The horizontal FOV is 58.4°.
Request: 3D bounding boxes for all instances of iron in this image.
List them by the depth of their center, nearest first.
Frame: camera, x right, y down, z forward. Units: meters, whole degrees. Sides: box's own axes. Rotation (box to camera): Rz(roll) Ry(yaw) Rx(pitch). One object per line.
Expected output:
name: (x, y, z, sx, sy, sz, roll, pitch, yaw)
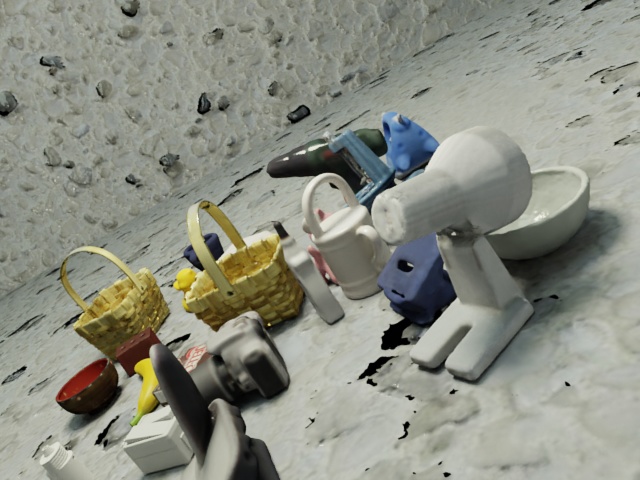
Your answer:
iron: (0.183, -0.240, 1.326, 0.118, 0.142, 0.258, -30, 19, 1)

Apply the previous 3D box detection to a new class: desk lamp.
desk lamp: (0.155, 0.005, 0.637, 0.204, 0.214, 0.117, -41, 22, -27)

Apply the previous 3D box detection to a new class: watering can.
watering can: (0.032, -0.012, 0.896, 0.172, 0.194, 0.101, -14, 26, 41)

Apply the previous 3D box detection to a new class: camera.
camera: (-0.130, 0.174, 0.816, 0.137, 0.101, 0.143, -32, 19, -4)

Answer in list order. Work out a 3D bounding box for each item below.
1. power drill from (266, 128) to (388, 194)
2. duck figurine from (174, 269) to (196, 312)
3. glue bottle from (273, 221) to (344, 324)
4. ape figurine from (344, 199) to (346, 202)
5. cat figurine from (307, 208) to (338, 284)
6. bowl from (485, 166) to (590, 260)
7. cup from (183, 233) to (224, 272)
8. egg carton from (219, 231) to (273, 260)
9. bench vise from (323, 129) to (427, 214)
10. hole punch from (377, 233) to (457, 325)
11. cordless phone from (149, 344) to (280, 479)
power drill: (0.040, -0.106, 1.099, 0.229, 0.209, 0.075, -26, 20, 14)
duck figurine: (-0.270, 0.100, 1.236, 0.104, 0.086, 0.077, -19, 22, 30)
glue bottle: (-0.023, 0.044, 0.870, 0.037, 0.173, 0.078, -34, 19, -8)
ape figurine: (0.073, -0.126, 1.281, 0.076, 0.092, 0.077, -42, 22, -29)
cat figurine: (0.009, 0.004, 1.009, 0.067, 0.118, 0.128, -20, 22, 29)
bowl: (0.275, -0.024, 0.747, 0.167, 0.075, 0.167, -27, 19, 11)
cup: (-0.260, 0.049, 1.334, 0.091, 0.095, 0.118, -25, 20, 15)
egg carton: (-0.149, 0.039, 1.234, 0.150, 0.069, 0.107, -18, 23, 32)
bench vise: (0.109, -0.113, 0.993, 0.207, 0.220, 0.121, -21, 21, 26)
hole punch: (0.129, 0.046, 0.765, 0.101, 0.091, 0.108, -35, 19, -13)
cordless phone: (-0.130, 0.204, 0.608, 0.094, 0.185, 0.147, -36, 20, -13)
